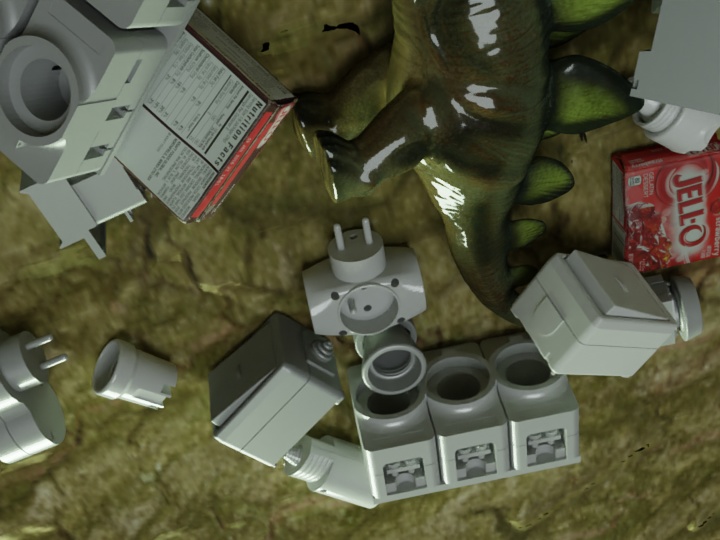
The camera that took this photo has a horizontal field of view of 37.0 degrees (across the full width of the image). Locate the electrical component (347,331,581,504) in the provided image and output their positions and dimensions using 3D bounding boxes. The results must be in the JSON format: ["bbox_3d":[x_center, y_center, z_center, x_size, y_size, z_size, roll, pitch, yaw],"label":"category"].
[{"bbox_3d":[0.072,0.100,0.771,0.150,0.089,0.061,-11,126,-3],"label":"electrical component"}]

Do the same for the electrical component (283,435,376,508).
[{"bbox_3d":[-0.022,0.149,0.816,0.081,0.043,0.043,22,118,-24],"label":"electrical component"}]

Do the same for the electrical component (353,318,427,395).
[{"bbox_3d":[0.019,0.052,0.748,0.045,0.055,0.045,-5,126,-7],"label":"electrical component"}]

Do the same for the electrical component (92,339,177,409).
[{"bbox_3d":[-0.155,0.073,0.741,0.046,0.040,0.040,25,117,-32],"label":"electrical component"}]

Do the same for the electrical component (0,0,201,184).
[{"bbox_3d":[-0.145,-0.148,0.541,0.105,0.060,0.186,40,115,9],"label":"electrical component"}]

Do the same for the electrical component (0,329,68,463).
[{"bbox_3d":[-0.231,0.064,0.711,0.074,0.052,0.138,-22,126,5],"label":"electrical component"}]

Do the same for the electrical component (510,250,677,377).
[{"bbox_3d":[0.161,0.028,0.711,0.096,0.061,0.061,6,132,-37],"label":"electrical component"}]

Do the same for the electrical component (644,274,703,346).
[{"bbox_3d":[0.214,0.031,0.777,0.055,0.048,0.066,-12,126,7],"label":"electrical component"}]

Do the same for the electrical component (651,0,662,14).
[{"bbox_3d":[0.195,-0.178,0.610,0.081,0.042,0.063,8,106,28],"label":"electrical component"}]

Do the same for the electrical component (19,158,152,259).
[{"bbox_3d":[-0.164,-0.053,0.648,0.064,0.042,0.081,-25,127,3],"label":"electrical component"}]

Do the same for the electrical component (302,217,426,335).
[{"bbox_3d":[0.000,0.000,0.714,0.077,0.044,0.079,-12,126,-2],"label":"electrical component"}]

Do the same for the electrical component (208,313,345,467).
[{"bbox_3d":[-0.058,0.077,0.747,0.061,0.061,0.096,32,114,-28],"label":"electrical component"}]

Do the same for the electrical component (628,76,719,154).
[{"bbox_3d":[0.194,-0.102,0.680,0.062,0.043,0.043,22,118,-22],"label":"electrical component"}]
